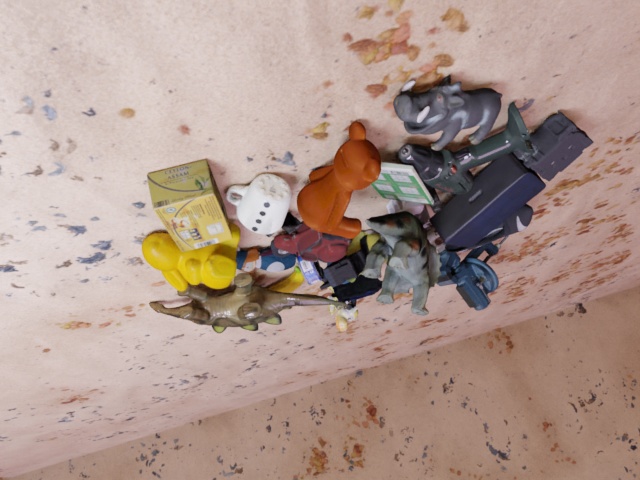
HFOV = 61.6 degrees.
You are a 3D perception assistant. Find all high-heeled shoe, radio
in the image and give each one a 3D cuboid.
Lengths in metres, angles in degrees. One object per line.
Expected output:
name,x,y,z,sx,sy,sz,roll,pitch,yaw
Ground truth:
high-heeled shoe,0.405,-0.027,1.316,0.145,0.086,0.248,-24,172,-13
radio,0.362,-0.081,1.159,0.131,0.073,0.229,9,136,-47

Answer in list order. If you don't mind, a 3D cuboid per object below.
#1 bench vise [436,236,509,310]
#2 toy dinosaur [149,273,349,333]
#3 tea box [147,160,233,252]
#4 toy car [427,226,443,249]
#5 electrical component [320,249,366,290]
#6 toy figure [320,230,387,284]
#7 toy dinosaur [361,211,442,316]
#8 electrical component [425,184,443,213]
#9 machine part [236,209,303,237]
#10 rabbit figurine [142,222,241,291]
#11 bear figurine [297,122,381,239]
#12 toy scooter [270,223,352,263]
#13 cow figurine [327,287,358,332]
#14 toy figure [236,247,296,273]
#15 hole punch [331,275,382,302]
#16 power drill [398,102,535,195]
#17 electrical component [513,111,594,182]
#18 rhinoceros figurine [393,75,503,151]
bench vise,0.418,0.066,1.488,0.240,0.223,0.129,-40,174,-29
toy dinosaur,-0.169,0.155,1.273,0.472,0.105,0.198,-2,159,4
tea box,-0.209,-0.051,0.882,0.098,0.068,0.169,-15,156,-7
toy car,0.308,-0.020,1.322,0.202,0.056,0.073,-28,154,25
electrical component,0.044,0.069,1.193,0.119,0.047,0.075,-23,-174,38
toy figure,0.081,0.050,1.262,0.180,0.089,0.082,-35,158,13
toy dinosaur,0.172,0.019,1.102,0.131,0.192,0.404,6,146,19
electrical component,0.234,-0.087,1.111,0.021,0.063,0.094,-22,157,10
machine part,-0.092,-0.035,1.005,0.139,0.084,0.039,5,117,-58
rabbit figurine,-0.249,0.028,1.013,0.173,0.122,0.162,10,156,-23
bear figurine,0.050,-0.097,0.907,0.132,0.120,0.196,2,145,-44
toy scooter,-0.002,-0.003,1.123,0.184,0.075,0.135,3,152,-31
cow figurine,0.065,0.156,1.403,0.098,0.167,0.068,-12,151,-9
toy figure,-0.129,0.041,1.161,0.154,0.058,0.064,-2,114,-27
hole punch,0.082,0.096,1.360,0.142,0.116,0.092,-11,164,-12
power drill,0.270,-0.158,0.965,0.207,0.086,0.232,-32,153,20
electrical component,0.460,-0.178,1.049,0.134,0.058,0.115,11,132,-45
rhinoceros figurine,0.199,-0.198,0.831,0.190,0.073,0.112,-7,156,-24
